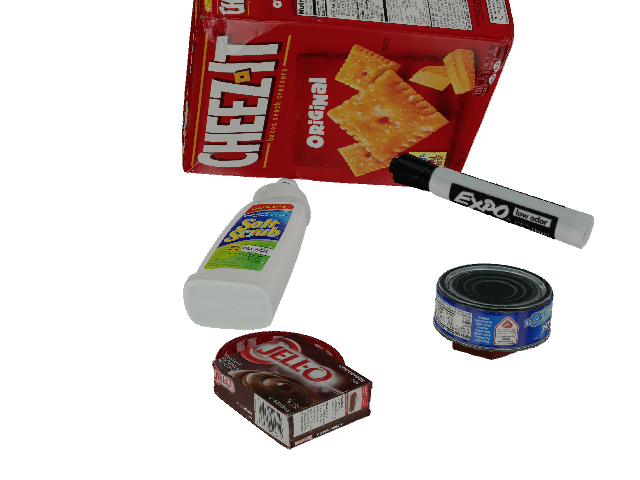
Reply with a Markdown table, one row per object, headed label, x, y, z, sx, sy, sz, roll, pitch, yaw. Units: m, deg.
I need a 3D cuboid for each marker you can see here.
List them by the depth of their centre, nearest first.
| label | x | y | z | sx | sy | sz | roll | pitch | yaw |
| --- | --- | --- | --- | --- | --- | --- | --- | --- | --- |
| marker | 0.093 | -0.024 | 0.598 | 0.121 | 0.020 | 0.020 | 22 | 10 | 26 |

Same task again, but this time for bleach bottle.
| label | x | y | z | sx | sy | sz | roll | pitch | yaw |
| --- | --- | --- | --- | --- | --- | --- | --- | --- | --- |
| bleach bottle | -0.074 | 0.002 | 1.236 | 0.103 | 0.068 | 0.250 | 3 | 34 | 11 |

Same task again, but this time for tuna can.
| label | x | y | z | sx | sy | sz | roll | pitch | yaw |
| --- | --- | --- | --- | --- | --- | --- | --- | --- | --- |
| tuna can | 0.126 | 0.047 | 0.781 | 0.086 | 0.034 | 0.086 | 1 | 21 | -1 |

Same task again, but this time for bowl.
| label | x | y | z | sx | sy | sz | roll | pitch | yaw |
| --- | --- | --- | --- | --- | --- | --- | --- | --- | --- |
| bowl | -0.051 | 0.173 | 1.335 | 0.162 | 0.055 | 0.162 | 3 | 22 | -2 |

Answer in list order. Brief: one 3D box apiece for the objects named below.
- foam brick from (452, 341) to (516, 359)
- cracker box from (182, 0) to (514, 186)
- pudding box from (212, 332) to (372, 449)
| label | x | y | z | sx | sy | sz | roll | pitch | yaw |
| --- | --- | --- | --- | --- | --- | --- | --- | --- | --- |
| foam brick | 0.173 | 0.078 | 1.107 | 0.053 | 0.078 | 0.051 | 12 | 18 | 41 |
| cracker box | 0.013 | -0.114 | 0.766 | 0.213 | 0.072 | 0.164 | 3 | -36 | -10 |
| pudding box | -0.025 | 0.125 | 0.908 | 0.089 | 0.039 | 0.114 | -18 | 31 | -34 |
